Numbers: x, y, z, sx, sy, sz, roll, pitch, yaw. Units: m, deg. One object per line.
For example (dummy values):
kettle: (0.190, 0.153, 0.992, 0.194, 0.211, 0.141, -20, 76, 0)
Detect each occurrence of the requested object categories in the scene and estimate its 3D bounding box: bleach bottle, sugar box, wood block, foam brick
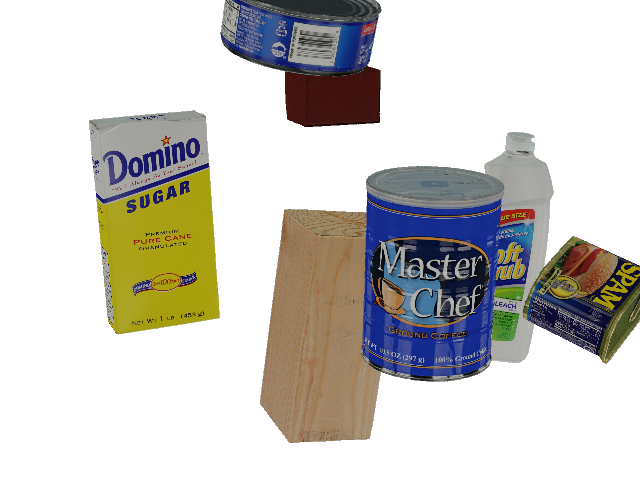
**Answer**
bleach bottle: (0.198, 0.005, 1.180, 0.103, 0.251, 0.068, 9, 17, 15)
sugar box: (-0.138, -0.016, 0.894, 0.093, 0.176, 0.048, -9, 17, -20)
wood block: (0.008, 0.081, 1.034, 0.090, 0.206, 0.091, 2, 16, -22)
foam brick: (0.011, -0.137, 1.001, 0.078, 0.051, 0.053, -6, 18, -22)

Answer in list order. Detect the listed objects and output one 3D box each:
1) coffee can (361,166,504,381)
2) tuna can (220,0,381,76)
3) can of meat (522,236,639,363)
coffee can: (0.084, 0.023, 0.814, 0.103, 0.140, 0.103, 1, 17, 0)
tuna can: (-0.011, -0.119, 0.588, 0.086, 0.034, 0.086, 9, 25, -4)
can of meat: (0.242, 0.050, 0.958, 0.084, 0.057, 0.101, 27, 46, 27)
